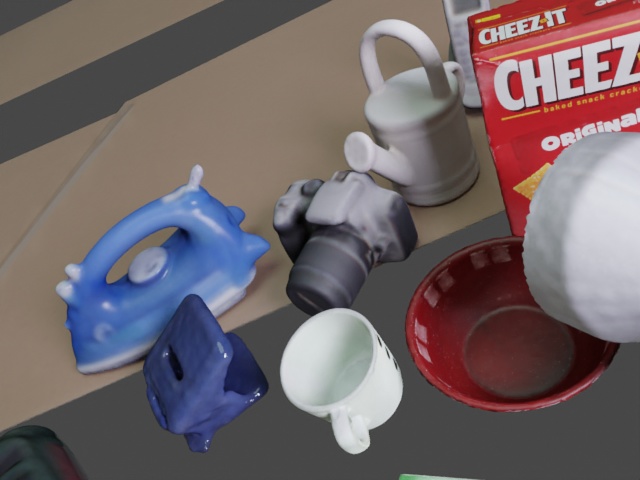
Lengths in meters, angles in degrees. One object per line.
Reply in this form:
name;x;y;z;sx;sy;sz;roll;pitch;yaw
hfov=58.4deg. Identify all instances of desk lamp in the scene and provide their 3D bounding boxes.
desk lamp;0.227;0.052;0.313;0.118;0.214;0.202;-40;42;-13

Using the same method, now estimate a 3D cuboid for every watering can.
watering can;0.094;-0.130;0.590;0.100;0.195;0.173;-1;48;29

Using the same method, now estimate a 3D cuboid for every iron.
iron;-0.192;0.034;0.625;0.258;0.142;0.118;-36;41;-8

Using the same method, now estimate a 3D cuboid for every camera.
camera;0.005;0.002;0.577;0.142;0.101;0.137;7;52;35

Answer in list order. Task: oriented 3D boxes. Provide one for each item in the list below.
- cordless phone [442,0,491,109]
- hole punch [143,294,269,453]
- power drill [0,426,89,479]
cordless phone;0.211;-0.249;0.652;0.147;0.185;0.094;-7;45;23
hole punch;-0.117;0.121;0.532;0.101;0.091;0.108;-37;41;-10
power drill;-0.121;0.208;0.354;0.228;0.209;0.076;20;60;42
